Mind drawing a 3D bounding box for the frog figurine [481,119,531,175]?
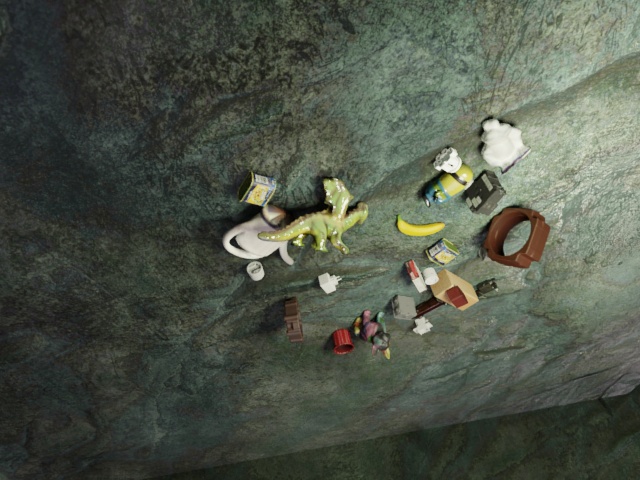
[{"bbox_3d":[0.547,-0.301,1.577,0.159,0.125,0.135,45,130,-5],"label":"frog figurine"}]

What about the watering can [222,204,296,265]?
[{"bbox_3d":[-0.157,-0.008,1.706,0.221,0.106,0.345,-42,145,25],"label":"watering can"}]

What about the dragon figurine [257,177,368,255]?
[{"bbox_3d":[0.005,-0.082,1.624,0.409,0.123,0.242,11,96,-41],"label":"dragon figurine"}]
